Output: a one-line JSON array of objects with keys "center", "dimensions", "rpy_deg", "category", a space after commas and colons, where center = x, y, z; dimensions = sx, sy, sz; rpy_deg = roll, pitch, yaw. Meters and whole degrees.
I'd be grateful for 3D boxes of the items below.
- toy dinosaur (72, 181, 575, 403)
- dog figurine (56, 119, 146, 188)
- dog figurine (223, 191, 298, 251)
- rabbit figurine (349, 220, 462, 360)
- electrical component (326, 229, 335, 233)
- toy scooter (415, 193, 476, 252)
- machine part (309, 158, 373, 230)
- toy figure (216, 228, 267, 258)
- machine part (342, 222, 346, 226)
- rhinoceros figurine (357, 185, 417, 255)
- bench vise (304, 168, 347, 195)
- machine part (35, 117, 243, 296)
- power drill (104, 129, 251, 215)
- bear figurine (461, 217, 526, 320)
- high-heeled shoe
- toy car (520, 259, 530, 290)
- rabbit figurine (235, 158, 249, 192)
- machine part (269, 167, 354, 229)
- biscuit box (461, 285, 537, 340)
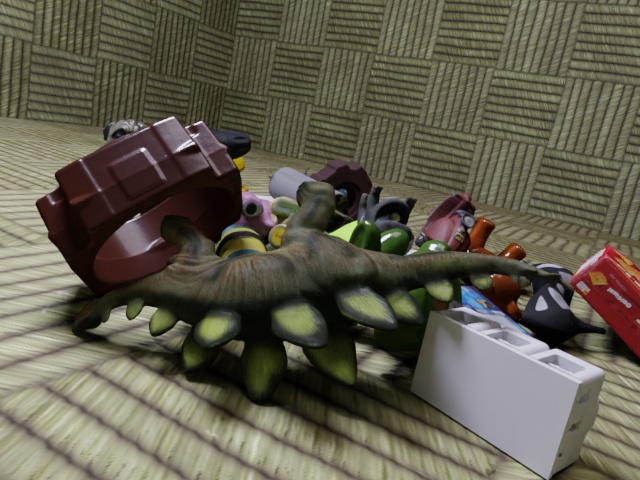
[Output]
[{"center": [-0.011, 0.045, 0.520], "dimensions": [0.472, 0.104, 0.199], "rpy_deg": [-12, 45, -1], "category": "toy dinosaur"}, {"center": [-0.375, -0.117, 0.908], "dimensions": [0.172, 0.190, 0.121], "rpy_deg": [7, 12, -10], "category": "dog figurine"}, {"center": [-0.144, -0.043, 0.985], "dimensions": [0.191, 0.108, 0.219], "rpy_deg": [1, 13, -36], "category": "dog figurine"}, {"center": [0.067, 0.057, 0.632], "dimensions": [0.170, 0.159, 0.121], "rpy_deg": [-5, -13, 39], "category": "rabbit figurine"}, {"center": [-0.002, -0.003, 1.059], "dimensions": [0.119, 0.047, 0.075], "rpy_deg": [15, 13, 14], "category": "electrical component"}, {"center": [0.235, -0.024, 0.961], "dimensions": [0.075, 0.135, 0.184], "rpy_deg": [39, 8, -6], "category": "toy scooter"}, {"center": [0.047, -0.095, 1.226], "dimensions": [0.179, 0.179, 0.056], "rpy_deg": [5, 17, -26], "category": "machine part"}, {"center": [-0.092, 0.042, 0.679], "dimensions": [0.082, 0.089, 0.180], "rpy_deg": [17, 9, -15], "category": "toy figure"}, {"center": [0.114, -0.006, 1.206], "dimensions": [0.139, 0.039, 0.084], "rpy_deg": [11, 17, -8], "category": "machine part"}, {"center": [0.096, -0.023, 0.830], "dimensions": [0.073, 0.112, 0.190], "rpy_deg": [21, -1, -7], "category": "rhinoceros figurine"}, {"center": [-0.018, -0.108, 1.351], "dimensions": [0.224, 0.128, 0.240], "rpy_deg": [25, 9, 37], "category": "bench vise"}, {"center": [-0.193, -0.035, 0.608], "dimensions": [0.201, 0.201, 0.087], "rpy_deg": [-32, 74, -17], "category": "machine part"}, {"center": [-0.201, -0.061, 0.779], "dimensions": [0.086, 0.207, 0.232], "rpy_deg": [29, 23, 37], "category": "power drill"}, {"center": [0.304, 0.047, 0.929], "dimensions": [0.120, 0.132, 0.196], "rpy_deg": [38, 5, -4], "category": "bear figurine"}, {"center": [0.343, 0.089, 0.858], "dimensions": [0.145, 0.086, 0.249], "rpy_deg": [11, 18, -9], "category": "high-heeled shoe"}, {"center": [0.340, 0.053, 1.104], "dimensions": [0.073, 0.056, 0.202], "rpy_deg": [-10, 22, -43], "category": "toy car"}, {"center": [-0.272, -0.130, 1.258], "dimensions": [0.163, 0.121, 0.173], "rpy_deg": [13, 31, 20], "category": "rabbit figurine"}, {"center": [-0.025, -0.086, 1.083], "dimensions": [0.079, 0.079, 0.244], "rpy_deg": [-1, 24, -44], "category": "machine part"}, {"center": [0.196, 0.113, 0.678], "dimensions": [0.059, 0.062, 0.203], "rpy_deg": [9, 12, -8], "category": "biscuit box"}]
